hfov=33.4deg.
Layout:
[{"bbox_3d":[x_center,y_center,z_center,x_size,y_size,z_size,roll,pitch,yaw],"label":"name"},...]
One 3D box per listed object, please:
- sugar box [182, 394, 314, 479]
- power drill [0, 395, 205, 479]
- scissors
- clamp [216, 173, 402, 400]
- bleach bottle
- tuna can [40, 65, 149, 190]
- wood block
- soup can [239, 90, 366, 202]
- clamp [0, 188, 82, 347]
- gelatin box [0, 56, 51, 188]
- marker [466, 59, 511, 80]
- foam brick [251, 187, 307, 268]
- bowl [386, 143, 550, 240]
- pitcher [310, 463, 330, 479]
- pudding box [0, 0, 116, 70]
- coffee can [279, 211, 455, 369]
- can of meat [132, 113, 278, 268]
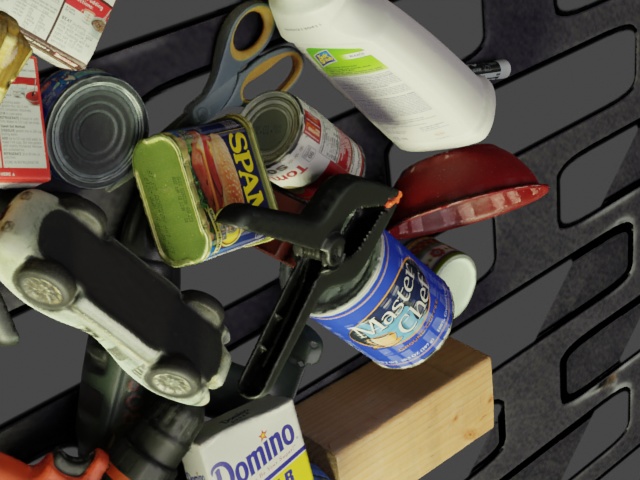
[{"bbox_3d":[-0.045,0.222,0.848,0.093,0.048,0.176,-21,103,-34],"label":"sugar box"},{"bbox_3d":[-0.196,0.150,0.760,0.187,0.057,0.184,36,84,-17],"label":"power drill"},{"bbox_3d":[-0.093,-0.119,0.826,0.201,0.016,0.096,-30,127,-31],"label":"scissors"},{"bbox_3d":[-0.005,0.001,0.814,0.209,0.036,0.164,-44,140,-37],"label":"clamp"},{"bbox_3d":[0.045,-0.155,0.868,0.250,0.103,0.068,34,57,-49],"label":"bleach bottle"},{"bbox_3d":[-0.166,-0.080,0.764,0.085,0.034,0.086,-18,118,-37],"label":"tuna can"},{"bbox_3d":[0.067,0.178,1.043,0.205,0.091,0.090,-26,123,-32],"label":"wood block"},{"bbox_3d":[-0.016,-0.072,0.870,0.102,0.069,0.068,30,86,-54],"label":"soup can"},{"bbox_3d":[-0.242,-0.003,0.719,0.171,0.039,0.120,29,71,-40],"label":"clamp"},{"bbox_3d":[-0.219,-0.079,0.697,0.073,0.030,0.089,-3,81,-42],"label":"gelatin box"},{"bbox_3d":[0.136,-0.158,1.017,0.120,0.020,0.020,-14,116,-38],"label":"marker"},{"bbox_3d":[-0.032,-0.011,0.884,0.052,0.078,0.051,32,86,-45],"label":"foam brick"},{"bbox_3d":[0.126,-0.048,0.987,0.161,0.162,0.055,-9,79,-40],"label":"bowl"},{"bbox_3d":[-0.098,0.268,0.907,0.242,0.145,0.149,17,60,-42],"label":"pitcher"},{"bbox_3d":[-0.176,-0.181,0.703,0.089,0.039,0.113,28,78,-44],"label":"pudding box"},{"bbox_3d":[0.044,0.045,0.954,0.140,0.103,0.103,38,80,-47],"label":"coffee can"},{"bbox_3d":[-0.085,-0.036,0.787,0.083,0.058,0.102,-21,96,-52],"label":"can of meat"}]
